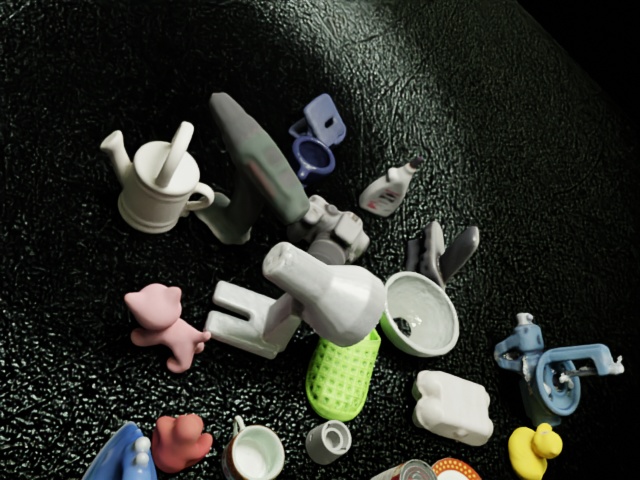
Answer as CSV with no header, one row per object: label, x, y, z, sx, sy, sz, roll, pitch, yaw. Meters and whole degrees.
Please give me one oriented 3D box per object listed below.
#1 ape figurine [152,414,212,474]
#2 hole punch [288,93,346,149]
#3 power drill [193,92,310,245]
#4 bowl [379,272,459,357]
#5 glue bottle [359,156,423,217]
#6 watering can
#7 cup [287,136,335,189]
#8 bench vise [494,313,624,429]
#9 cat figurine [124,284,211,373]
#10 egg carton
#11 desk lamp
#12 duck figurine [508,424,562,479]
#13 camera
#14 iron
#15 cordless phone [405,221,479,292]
ape figurine,-0.173,0.250,0.726,0.078,0.092,0.076,43,45,1
hole punch,0.006,-0.244,1.220,0.101,0.091,0.109,42,45,0
power drill,-0.128,-0.094,0.933,0.229,0.208,0.076,45,45,3
bowl,0.166,0.146,1.046,0.168,0.074,0.167,18,49,-22
glue bottle,0.152,-0.114,1.162,0.078,0.173,0.037,17,50,-23
watering can,-0.244,-0.103,0.872,0.173,0.193,0.101,7,54,-30
cup,-0.034,-0.131,1.105,0.092,0.094,0.118,33,45,-9
bench vise,0.432,0.226,1.062,0.122,0.219,0.207,-21,71,-42
cat figurine,-0.208,0.111,0.789,0.128,0.117,0.067,35,45,-6
egg carton,0.226,0.290,0.982,0.151,0.069,0.107,21,48,-19
desk lamp,-0.038,0.094,0.849,0.204,0.213,0.118,22,48,-18
duck figurine,0.389,0.375,1.016,0.078,0.086,0.104,31,46,-10
camera,0.009,0.004,1.028,0.143,0.100,0.137,37,45,-5
iron,-0.215,0.306,0.621,0.119,0.141,0.258,16,50,-23
cordless phone,0.255,0.013,1.127,0.094,0.184,0.147,22,48,-18
